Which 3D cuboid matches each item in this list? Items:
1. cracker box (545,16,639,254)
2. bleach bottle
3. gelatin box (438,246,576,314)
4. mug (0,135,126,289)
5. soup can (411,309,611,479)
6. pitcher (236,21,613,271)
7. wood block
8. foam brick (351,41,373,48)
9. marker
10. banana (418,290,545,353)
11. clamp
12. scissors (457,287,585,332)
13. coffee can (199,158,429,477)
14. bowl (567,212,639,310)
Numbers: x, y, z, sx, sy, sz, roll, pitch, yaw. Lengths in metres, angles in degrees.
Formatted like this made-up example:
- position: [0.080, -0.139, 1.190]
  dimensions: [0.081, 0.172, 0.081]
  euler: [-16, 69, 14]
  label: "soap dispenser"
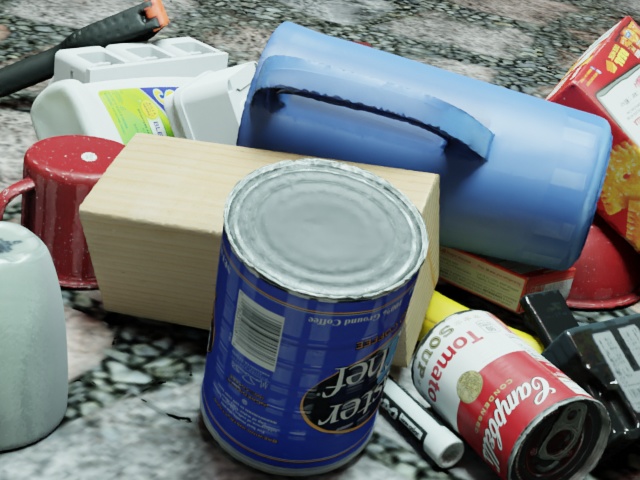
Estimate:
- position: [0.274, -0.059, 0.849]
  dimensions: [0.213, 0.072, 0.164]
  euler: [46, 41, -1]
  label: "cracker box"
- position: [-0.118, -0.101, 0.914]
  dimensions: [0.068, 0.102, 0.250]
  euler: [-26, -3, 41]
  label: "bleach bottle"
- position: [0.128, 0.022, 0.775]
  dimensions: [0.089, 0.030, 0.073]
  euler: [24, 18, 36]
  label: "gelatin box"
- position: [-0.176, -0.021, 0.741]
  dimensions: [0.117, 0.081, 0.093]
  euler: [-13, 33, -39]
  label: "mug"
- position: [0.106, 0.092, 0.611]
  dimensions: [0.068, 0.068, 0.102]
  euler: [-6, 29, -28]
  label: "soup can"
- position: [0.069, -0.061, 0.729]
  dimensions: [0.243, 0.145, 0.149]
  euler: [15, 33, 10]
  label: "pitcher"
- position: [-0.035, 0.002, 0.679]
  dimensions: [0.206, 0.091, 0.090]
  euler: [9, 42, 16]
  label: "wood block"
- position: [0.030, -0.166, 1.121]
  dimensions: [0.051, 0.078, 0.053]
  euler: [-2, 27, -20]
  label: "foam brick"
- position: [0.044, 0.094, 0.643]
  dimensions: [0.020, 0.020, 0.121]
  euler: [-7, 29, -30]
  label: "marker"
- position: [0.090, 0.056, 0.722]
  dimensions: [0.198, 0.037, 0.069]
  euler: [27, 15, 34]
  label: "banana"
- position: [-0.227, -0.177, 1.006]
  dimensions: [0.210, 0.036, 0.164]
  euler: [-16, 9, 43]
  label: "clamp"
- position: [0.155, 0.066, 0.744]
  dimensions: [0.202, 0.016, 0.096]
  euler: [17, 27, 18]
  label: "scissors"
- position: [-0.007, 0.043, 0.566]
  dimensions: [0.102, 0.140, 0.103]
  euler: [6, 42, -6]
  label: "coffee can"
- position: [0.192, -0.006, 0.864]
  dimensions: [0.162, 0.055, 0.162]
  euler: [8, 25, -4]
  label: "bowl"
